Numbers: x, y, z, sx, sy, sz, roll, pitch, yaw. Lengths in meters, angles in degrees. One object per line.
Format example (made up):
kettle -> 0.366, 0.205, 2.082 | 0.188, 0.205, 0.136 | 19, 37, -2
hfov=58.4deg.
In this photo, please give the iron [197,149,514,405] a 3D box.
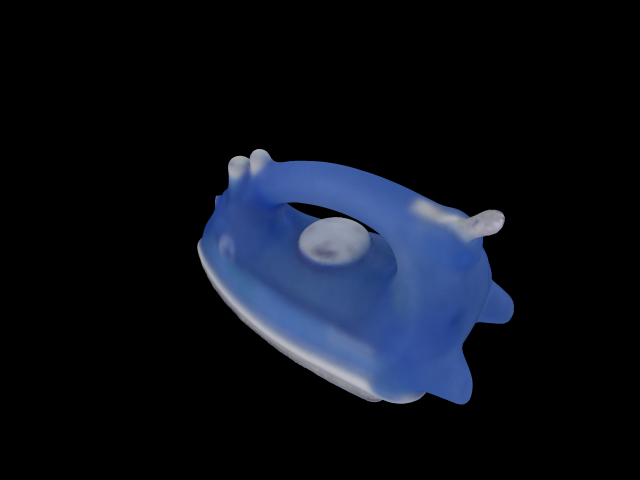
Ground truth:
iron -> 0.004, 0.001, 0.400 | 0.257, 0.141, 0.119 | 22, 45, 24
